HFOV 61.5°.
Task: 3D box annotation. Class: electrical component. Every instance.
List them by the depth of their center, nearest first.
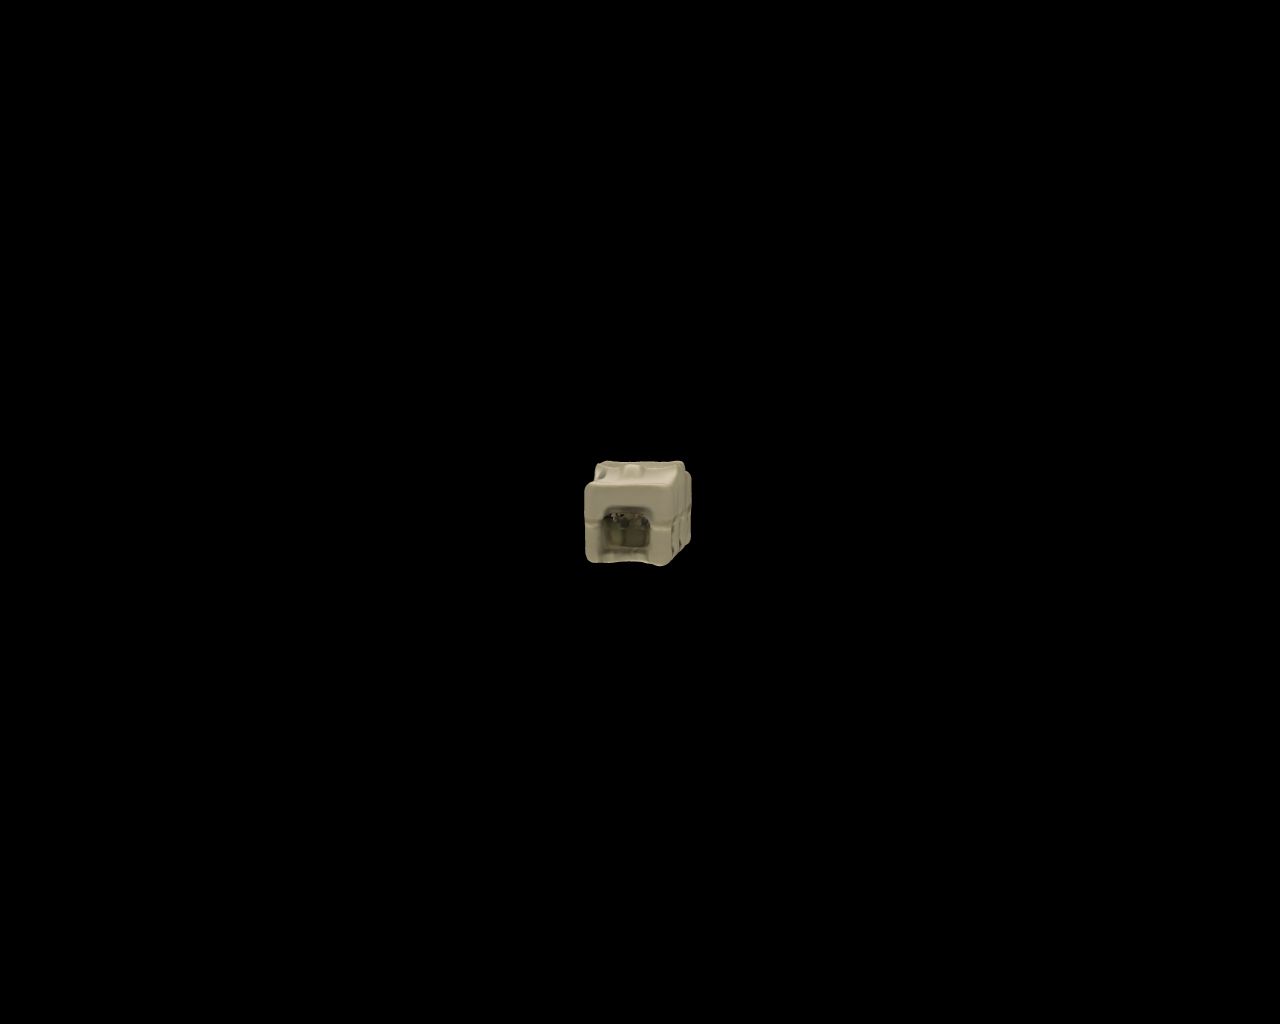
[{"bbox_3d":[0.001,-0.003,0.650,0.050,0.055,0.089,1,7,11],"label":"electrical component"}]
